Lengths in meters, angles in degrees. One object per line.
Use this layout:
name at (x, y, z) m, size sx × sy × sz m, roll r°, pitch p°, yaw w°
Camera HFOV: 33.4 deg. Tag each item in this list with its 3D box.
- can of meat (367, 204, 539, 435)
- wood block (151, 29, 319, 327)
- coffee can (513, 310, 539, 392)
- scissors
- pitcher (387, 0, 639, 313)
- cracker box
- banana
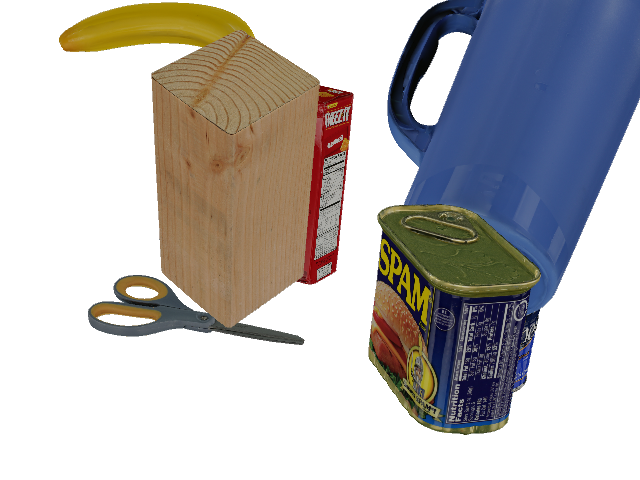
can of meat at (0.063, 0.038, 0.546) m, size 0.057 × 0.084 × 0.102 m, roll -3°, pitch 24°, yaw -17°
wood block at (-0.068, -0.043, 0.832) m, size 0.090 × 0.206 × 0.090 m, roll 37°, pitch 54°, yaw 27°
coffee can at (0.150, 0.056, 0.978) m, size 0.103 × 0.140 × 0.103 m, roll 5°, pitch 23°, yaw -2°
scissors at (-0.118, 0.066, 1.020) m, size 0.201 × 0.016 × 0.096 m, roll 2°, pitch 33°, yaw -6°
pitcher at (0.129, -0.074, 0.727) m, size 0.145 × 0.242 × 0.149 m, roll 43°, pitch -35°, yaw -23°
cracker box at (-0.058, -0.073, 1.203) m, size 0.164 × 0.214 × 0.072 m, roll 16°, pitch 23°, yaw 26°
banana at (-0.138, -0.187, 0.963) m, size 0.198 × 0.037 × 0.069 m, roll 10°, pitch 46°, yaw 17°
